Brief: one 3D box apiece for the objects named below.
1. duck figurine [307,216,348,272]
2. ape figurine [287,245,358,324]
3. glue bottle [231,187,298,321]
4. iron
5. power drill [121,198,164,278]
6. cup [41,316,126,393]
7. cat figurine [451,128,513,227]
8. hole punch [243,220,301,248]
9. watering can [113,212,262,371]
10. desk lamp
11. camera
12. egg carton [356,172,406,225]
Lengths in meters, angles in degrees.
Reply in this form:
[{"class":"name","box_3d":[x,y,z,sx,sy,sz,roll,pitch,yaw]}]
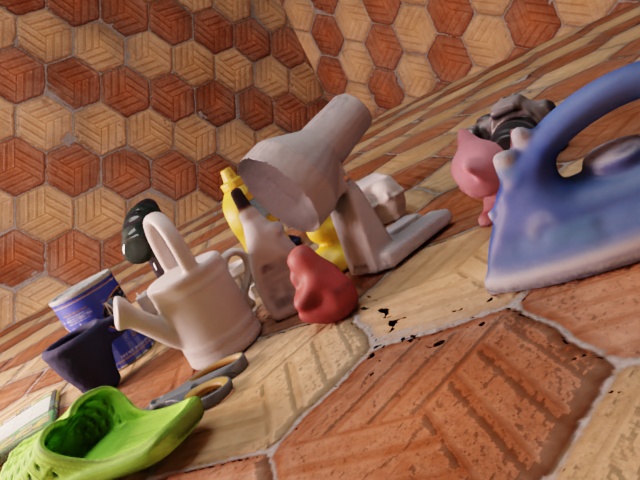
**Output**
[{"class":"duck figurine","box_3d":[0.007,0.003,0.803,0.105,0.086,0.077,-36,15,-33]},{"class":"ape figurine","box_3d":[-0.004,0.046,0.637,0.078,0.092,0.076,-37,15,-35]},{"class":"glue bottle","box_3d":[-0.063,0.012,0.712,0.078,0.173,0.037,-26,13,8]},{"class":"iron","box_3d":[0.231,-0.064,0.462,0.258,0.141,0.118,-25,13,12]},{"class":"power drill","box_3d":[-0.286,0.030,1.037,0.075,0.208,0.229,-28,12,-1]},{"class":"cup","box_3d":[-0.312,0.166,0.807,0.118,0.095,0.091,-30,13,-11]},{"class":"cat figurine","box_3d":[0.201,-0.082,0.656,0.128,0.118,0.067,-35,14,-28]},{"class":"hole punch","box_3d":[-0.103,-0.013,1.093,0.101,0.091,0.108,-31,13,-15]},{"class":"watering can","box_3d":[-0.165,0.057,0.700,0.100,0.194,0.173,-16,17,42]},{"class":"desk lamp","box_3d":[0.029,-0.062,0.718,0.204,0.214,0.117,-35,14,-27]},{"class":"camera","box_3d":[0.260,-0.141,0.811,0.142,0.101,0.137,-19,15,34]},{"class":"egg carton","box_3d":[0.080,-0.060,0.943,0.107,0.069,0.150,-29,12,-3]}]
